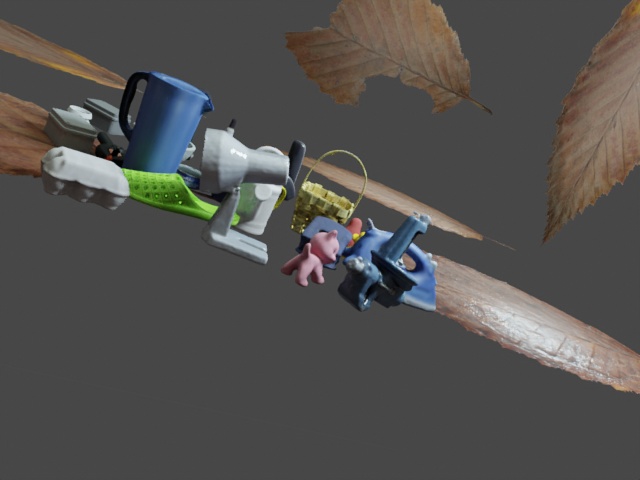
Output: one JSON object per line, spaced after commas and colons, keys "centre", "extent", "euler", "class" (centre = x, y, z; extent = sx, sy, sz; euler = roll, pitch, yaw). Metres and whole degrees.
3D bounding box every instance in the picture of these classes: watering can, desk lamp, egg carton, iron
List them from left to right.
{"centre": [-0.422, -0.111, 1.031], "extent": [0.151, 0.069, 0.107], "euler": [16, 18, -35], "class": "egg carton"}
{"centre": [-0.160, -0.090, 1.115], "extent": [0.203, 0.213, 0.118], "euler": [22, 15, -14], "class": "desk lamp"}
{"centre": [-0.135, -0.114, 1.284], "extent": [0.101, 0.194, 0.172], "euler": [15, 18, -36], "class": "watering can"}
{"centre": [0.183, 0.058, 1.333], "extent": [0.258, 0.141, 0.118], "euler": [24, 14, -8], "class": "iron"}

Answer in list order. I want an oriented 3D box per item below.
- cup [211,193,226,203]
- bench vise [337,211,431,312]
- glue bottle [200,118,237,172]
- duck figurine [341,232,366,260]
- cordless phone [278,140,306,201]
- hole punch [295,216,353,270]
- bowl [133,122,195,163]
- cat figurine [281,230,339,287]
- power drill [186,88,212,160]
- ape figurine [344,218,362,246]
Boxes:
{"centre": [-0.241, -0.143, 1.407], "extent": [0.118, 0.095, 0.091], "euler": [25, 14, -4], "class": "cup"}
{"centre": [0.146, 0.044, 1.159], "extent": [0.121, 0.219, 0.208], "euler": [31, 15, 21], "class": "bench vise"}
{"centre": [-0.274, -0.262, 1.612], "extent": [0.078, 0.173, 0.037], "euler": [12, 20, -43], "class": "glue bottle"}
{"centre": [0.108, 0.024, 1.436], "extent": [0.078, 0.086, 0.104], "euler": [12, 20, -44], "class": "duck figurine"}
{"centre": [-0.116, -0.227, 1.738], "extent": [0.147, 0.185, 0.094], "euler": [34, 16, 30], "class": "cordless phone"}
{"centre": [0.012, 0.005, 1.329], "extent": [0.108, 0.091, 0.101], "euler": [28, 14, 8], "class": "hole punch"}
{"centre": [-0.415, -0.241, 1.494], "extent": [0.167, 0.075, 0.167], "euler": [24, 14, -6], "class": "bowl"}
{"centre": [-0.007, 0.027, 1.163], "extent": [0.067, 0.118, 0.128], "euler": [32, 15, 23], "class": "cat figurine"}
{"centre": [-0.371, -0.344, 1.664], "extent": [0.076, 0.208, 0.229], "euler": [23, 14, -12], "class": "power drill"}
{"centre": [0.085, -0.015, 1.524], "extent": [0.077, 0.092, 0.076], "euler": [30, 15, 14], "class": "ape figurine"}
